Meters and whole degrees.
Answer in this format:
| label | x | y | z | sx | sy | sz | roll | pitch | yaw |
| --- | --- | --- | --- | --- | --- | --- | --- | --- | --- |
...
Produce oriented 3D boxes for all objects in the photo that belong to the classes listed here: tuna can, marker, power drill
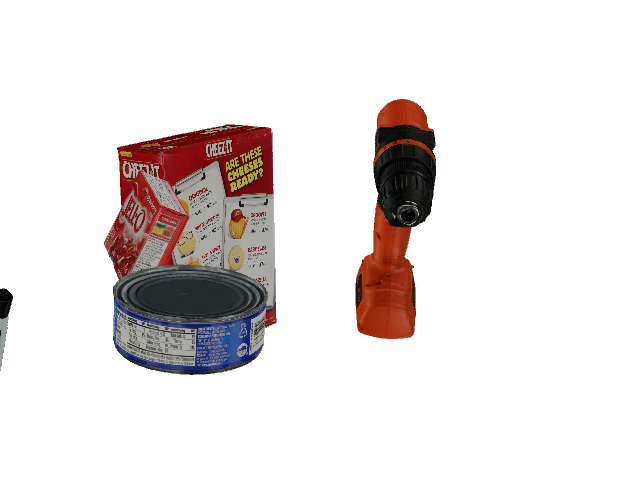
| label | x | y | z | sx | sy | sz | roll | pitch | yaw |
| --- | --- | --- | --- | --- | --- | --- | --- | --- | --- |
| tuna can | -0.073 | 0.043 | 0.597 | 0.086 | 0.034 | 0.086 | 4 | 17 | -1 |
| marker | -0.318 | 0.096 | 1.045 | 0.020 | 0.121 | 0.020 | 14 | 32 | -9 |
| power drill | 0.067 | -0.009 | 0.933 | 0.057 | 0.188 | 0.184 | 7 | 32 | 1 |

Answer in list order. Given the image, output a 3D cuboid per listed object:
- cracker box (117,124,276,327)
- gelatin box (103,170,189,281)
| label | x | y | z | sx | sy | sz | roll | pitch | yaw |
| --- | --- | --- | --- | --- | --- | --- | --- | --- | --- |
| cracker box | -0.120 | 0.000 | 1.074 | 0.072 | 0.214 | 0.163 | 9 | 18 | 35 |
| gelatin box | -0.144 | -0.008 | 0.870 | 0.030 | 0.073 | 0.089 | 22 | 14 | -28 |
